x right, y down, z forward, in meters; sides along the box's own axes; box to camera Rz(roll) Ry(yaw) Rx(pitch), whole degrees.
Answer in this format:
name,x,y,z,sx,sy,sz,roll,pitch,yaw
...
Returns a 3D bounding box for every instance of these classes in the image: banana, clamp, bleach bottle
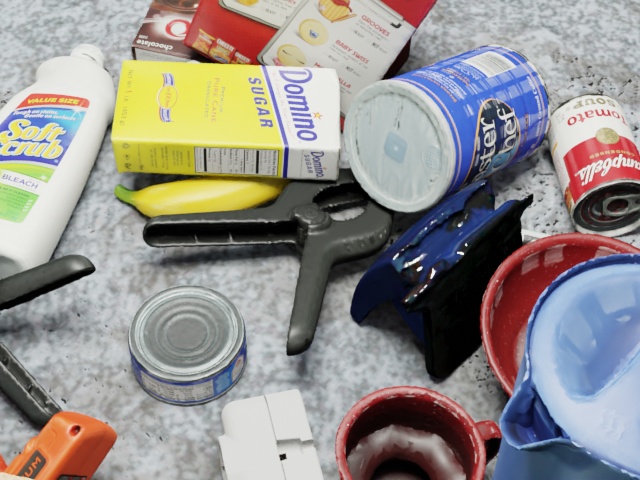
name,x,y,z,sx,sy,sz,roll,pitch,yaw
banana,-0.066,-0.053,0.873,0.197,0.037,0.070,-18,54,-15
clamp,-0.005,0.001,0.812,0.209,0.036,0.165,-25,52,-32
clamp,-0.239,0.049,0.760,0.171,0.039,0.120,20,83,13
bleach bottle,-0.235,-0.072,0.868,0.102,0.068,0.250,12,50,2

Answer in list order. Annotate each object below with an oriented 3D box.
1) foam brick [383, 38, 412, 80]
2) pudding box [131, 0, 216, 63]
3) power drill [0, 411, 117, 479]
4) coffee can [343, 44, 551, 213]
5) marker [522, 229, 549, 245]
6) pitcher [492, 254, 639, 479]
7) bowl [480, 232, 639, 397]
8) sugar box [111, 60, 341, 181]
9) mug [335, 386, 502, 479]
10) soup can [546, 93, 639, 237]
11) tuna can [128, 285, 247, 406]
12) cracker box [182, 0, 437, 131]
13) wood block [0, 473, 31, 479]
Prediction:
name,x,y,z,sx,sy,sz,roll,pitch,yaw
foam brick,0.051,-0.187,0.959,0.053,0.078,0.051,26,54,15
pudding box,-0.105,-0.184,0.975,0.113,0.039,0.090,10,52,6
power drill,-0.224,0.099,0.696,0.188,0.057,0.184,34,90,22
coffee can,0.102,-0.090,0.843,0.103,0.103,0.140,39,42,25
marker,0.179,0.004,0.846,0.121,0.020,0.020,13,52,9
pitcher,0.171,0.127,0.605,0.149,0.243,0.145,18,53,12
bowl,0.188,0.077,0.757,0.162,0.055,0.162,2,61,-4
sugar box,-0.072,-0.096,0.850,0.176,0.048,0.093,0,53,-1
mug,0.065,0.150,0.687,0.117,0.081,0.093,-22,55,-18
soup can,0.227,-0.061,0.870,0.068,0.068,0.102,-3,51,-4
tuna can,-0.096,0.075,0.772,0.086,0.034,0.086,1,51,-1
cracker box,0.001,-0.205,0.858,0.164,0.214,0.072,28,52,-7
wood block,-0.146,0.209,0.553,0.091,0.206,0.090,9,52,5
